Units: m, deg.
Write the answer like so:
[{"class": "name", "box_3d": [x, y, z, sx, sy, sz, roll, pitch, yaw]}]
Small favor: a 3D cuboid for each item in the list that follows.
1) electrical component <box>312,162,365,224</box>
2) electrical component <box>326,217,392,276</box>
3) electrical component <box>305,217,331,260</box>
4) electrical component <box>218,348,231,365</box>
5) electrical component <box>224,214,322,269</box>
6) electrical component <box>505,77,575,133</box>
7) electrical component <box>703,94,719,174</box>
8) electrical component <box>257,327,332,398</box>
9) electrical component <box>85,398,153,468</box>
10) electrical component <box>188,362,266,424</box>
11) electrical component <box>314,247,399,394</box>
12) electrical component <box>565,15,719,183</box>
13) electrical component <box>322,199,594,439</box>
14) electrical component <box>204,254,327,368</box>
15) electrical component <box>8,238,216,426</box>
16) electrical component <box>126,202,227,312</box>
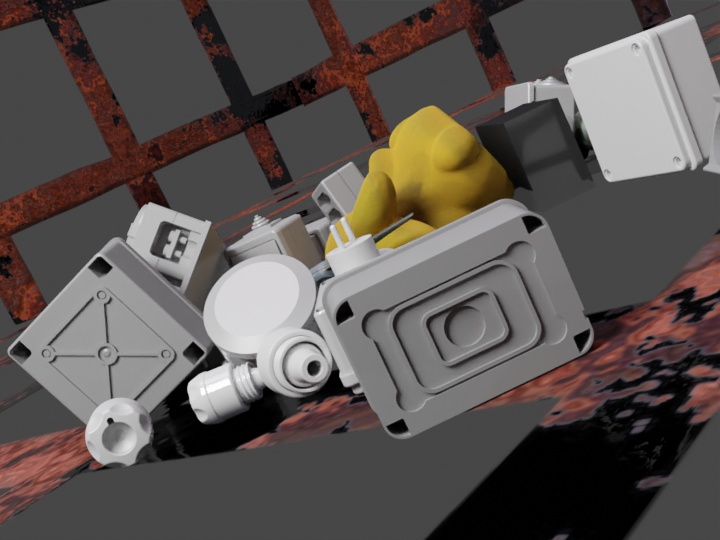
[{"class": "electrical component", "box_3d": [0.012, -0.062, 1.002, 0.076, 0.083, 0.047, -35, -2, -18]}, {"class": "electrical component", "box_3d": [0.000, 0.000, 0.787, 0.043, 0.079, 0.077, -20, 10, 30]}, {"class": "electrical component", "box_3d": [-0.053, -0.007, 1.044, 0.096, 0.061, 0.061, -20, 10, 31]}, {"class": "electrical component", "box_3d": [-0.071, 0.055, 0.786, 0.065, 0.044, 0.044, -32, 10, -11]}, {"class": "electrical component", "box_3d": [-0.076, -0.003, 0.965, 0.062, 0.096, 0.061, -22, 9, 27]}, {"class": "electrical component", "box_3d": [0.178, -0.139, 1.064, 0.048, 0.099, 0.100, -2, 6, -7]}, {"class": "electrical component", "box_3d": [0.232, -0.067, 0.560, 0.063, 0.078, 0.121, 4, 9, -1]}, {"class": "electrical component", "box_3d": [-0.037, 0.058, 0.664, 0.043, 0.043, 0.062, -28, 10, -18]}, {"class": "electrical component", "box_3d": [-0.160, 0.106, 0.720, 0.043, 0.043, 0.062, -26, 7, -8]}, {"class": "electrical component", "box_3d": [-0.079, 0.076, 0.702, 0.061, 0.035, 0.035, -22, 9, 6]}, {"class": "electrical component", "box_3d": [0.032, 0.019, 0.660, 0.109, 0.056, 0.108, -25, 8, 4]}, {"class": "electrical component", "box_3d": [0.226, -0.130, 0.840, 0.056, 0.108, 0.109, -25, 8, -20]}, {"class": "electrical component", "box_3d": [0.046, 0.022, 0.528, 0.113, 0.078, 0.057, -25, 11, -1]}, {"class": "electrical component", "box_3d": [-0.062, 0.033, 0.739, 0.080, 0.051, 0.080, -10, 52, 13]}, {"class": "electrical component", "box_3d": [-0.178, 0.053, 0.785, 0.109, 0.109, 0.056, -45, 7, 12]}, {"class": "electrical component", "box_3d": [-0.165, 0.013, 0.918, 0.186, 0.060, 0.105, 110, 180, -83]}]
